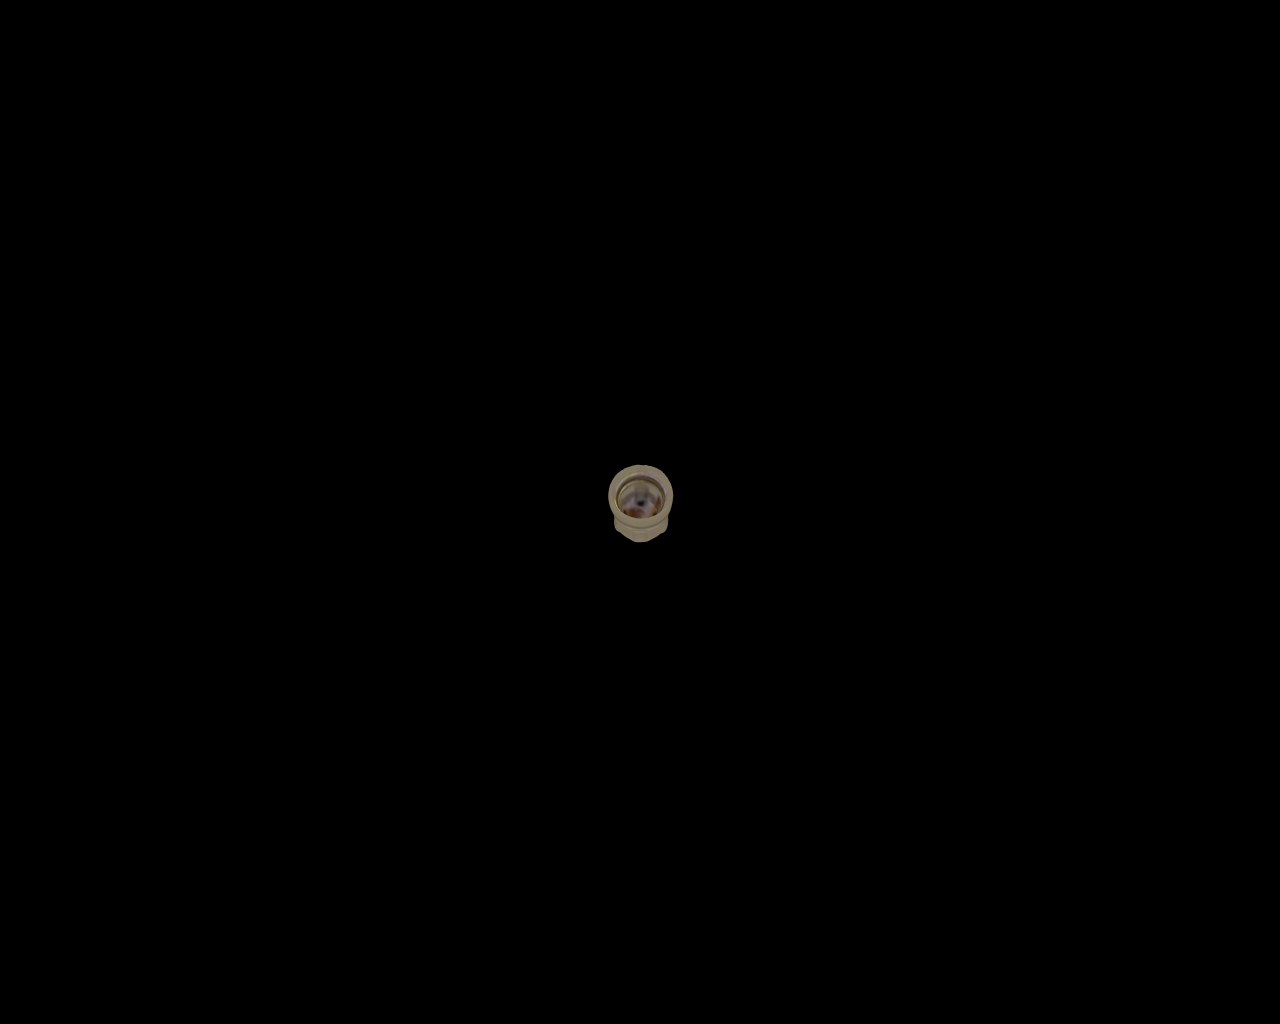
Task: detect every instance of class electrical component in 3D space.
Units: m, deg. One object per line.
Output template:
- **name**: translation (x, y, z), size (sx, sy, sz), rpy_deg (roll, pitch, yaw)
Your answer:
- **electrical component**: translation (0.001, -0.003, 0.650), size (0.040, 0.040, 0.046), rpy_deg (0, -25, 0)
